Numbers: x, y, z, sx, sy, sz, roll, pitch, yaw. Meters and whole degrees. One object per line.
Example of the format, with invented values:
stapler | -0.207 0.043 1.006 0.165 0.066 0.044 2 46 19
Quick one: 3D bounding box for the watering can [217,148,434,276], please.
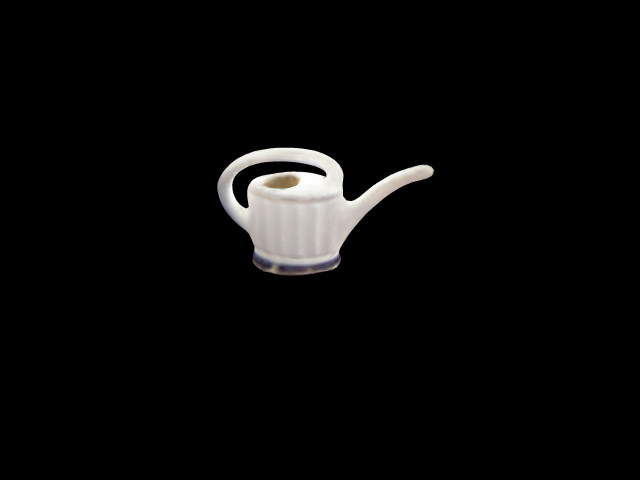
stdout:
watering can | 0.003 -0.043 0.850 0.348 0.219 0.106 4 31 7
